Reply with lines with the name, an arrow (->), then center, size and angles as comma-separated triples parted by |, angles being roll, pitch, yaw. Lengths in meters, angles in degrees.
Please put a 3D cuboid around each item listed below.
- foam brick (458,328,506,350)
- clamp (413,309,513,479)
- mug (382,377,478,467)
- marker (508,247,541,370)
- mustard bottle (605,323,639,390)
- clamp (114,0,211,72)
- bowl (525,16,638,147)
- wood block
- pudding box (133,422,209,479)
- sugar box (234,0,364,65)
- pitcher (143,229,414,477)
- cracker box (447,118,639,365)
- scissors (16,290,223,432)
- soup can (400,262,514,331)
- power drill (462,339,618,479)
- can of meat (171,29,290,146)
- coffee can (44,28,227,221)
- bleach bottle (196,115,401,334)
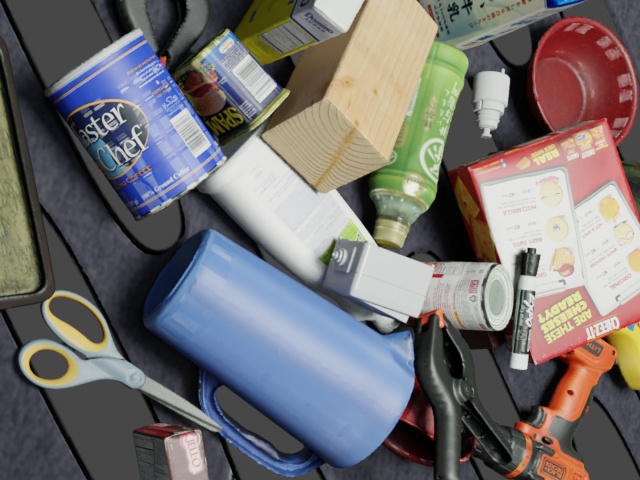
foam brick -> 0.179, 0.074, 1.157 | 0.052, 0.051, 0.078 | -22, 95, -28
clamp -> 0.123, 0.154, 1.016 | 0.120, 0.039, 0.171 | -21, 86, -57
mug -> 0.115, 0.179, 1.087 | 0.117, 0.093, 0.081 | 39, 62, -9
marker -> 0.203, 0.067, 1.058 | 0.020, 0.020, 0.121 | 6, 91, -28
mustard bottle -> 0.352, 0.076, 1.228 | 0.096, 0.058, 0.191 | -50, 119, -33
clamp -> -0.155, -0.260, 1.016 | 0.164, 0.036, 0.210 | 16, 78, -26
bowl -> 0.294, -0.176, 1.246 | 0.161, 0.055, 0.162 | 3, 83, -29
wood block -> 0.034, -0.157, 1.040 | 0.090, 0.091, 0.206 | 43, 47, -25
pudding box -> -0.128, 0.222, 0.948 | 0.039, 0.090, 0.113 | -8, 89, -28
sugar box -> -0.017, -0.224, 1.009 | 0.048, 0.177, 0.093 | 35, 70, -22
pitcher -> -0.046, 0.106, 0.994 | 0.242, 0.145, 0.149 | 36, 57, -17
cracker box -> 0.247, 0.000, 1.114 | 0.164, 0.072, 0.214 | -20, 95, -12
scissors -> -0.187, 0.132, 0.957 | 0.096, 0.016, 0.201 | -45, 99, -21
soup can -> 0.133, 0.056, 1.066 | 0.068, 0.102, 0.068 | 0, 90, -55
power drill -> 0.244, 0.179, 1.180 | 0.184, 0.057, 0.187 | 31, 73, -25
can of meat -> -0.089, -0.144, 1.004 | 0.084, 0.102, 0.057 | 48, 65, -14
coffee can -> -0.164, -0.103, 0.957 | 0.102, 0.103, 0.140 | -40, 104, -26
bleach bottle -> -0.007, 0.001, 1.057 | 0.250, 0.068, 0.102 | 50, 65, -18
